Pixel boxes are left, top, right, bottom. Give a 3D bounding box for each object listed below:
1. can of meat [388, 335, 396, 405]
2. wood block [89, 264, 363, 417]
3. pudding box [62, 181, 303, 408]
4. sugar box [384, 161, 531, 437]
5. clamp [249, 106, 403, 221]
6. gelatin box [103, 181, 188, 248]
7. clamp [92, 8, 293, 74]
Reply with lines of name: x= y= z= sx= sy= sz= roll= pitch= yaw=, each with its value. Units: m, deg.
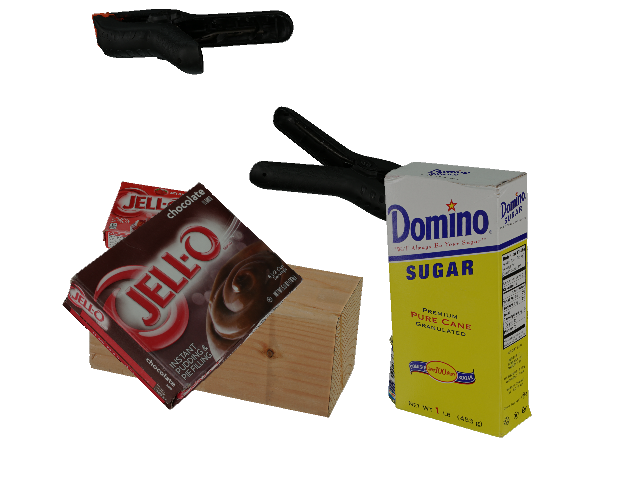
can of meat: x=0.134 y=0.158 z=1.329 sx=0.101 sy=0.084 sz=0.058 roll=-11 pitch=29 yaw=-27
wood block: x=-0.078 y=0.069 z=0.882 sx=0.206 sy=0.091 sz=0.090 roll=10 pitch=24 yaw=12
pudding box: x=-0.080 y=0.030 z=0.628 sx=0.113 sy=0.090 sz=0.039 roll=-42 pitch=-7 yaw=-41
sugar box: x=0.094 y=0.038 z=0.731 sx=0.094 sy=0.176 sz=0.048 roll=9 pitch=22 yaw=40
clamp: x=0.032 y=-0.057 z=1.033 sx=0.210 sy=0.036 sz=0.164 roll=25 pitch=28 yaw=2
gelatin box: x=-0.165 y=-0.020 z=1.068 sx=0.089 sy=0.030 sz=0.073 roll=10 pitch=45 yaw=0
clamp: x=-0.109 y=-0.165 z=0.848 sx=0.172 sy=0.039 sz=0.120 roll=20 pitch=28 yaw=41
